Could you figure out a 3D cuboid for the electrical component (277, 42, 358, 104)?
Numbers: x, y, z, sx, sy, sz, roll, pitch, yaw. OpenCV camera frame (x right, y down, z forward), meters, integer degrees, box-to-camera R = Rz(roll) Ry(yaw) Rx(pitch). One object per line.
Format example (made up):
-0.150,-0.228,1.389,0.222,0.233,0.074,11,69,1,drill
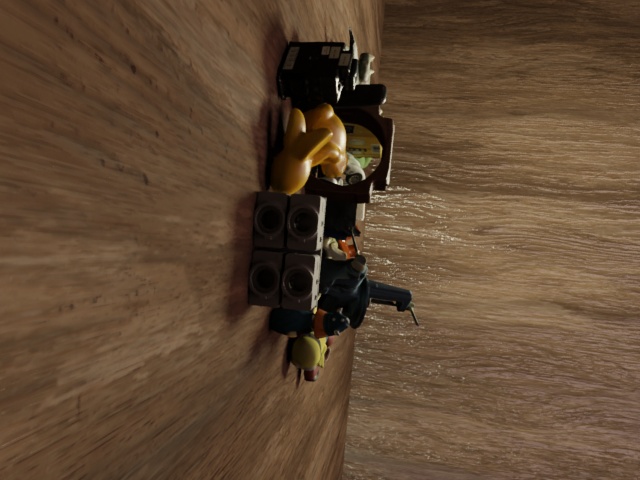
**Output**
0.000,-0.299,0.959,0.058,0.134,0.115,83,17,-52,electrical component

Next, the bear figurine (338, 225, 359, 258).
0.085,0.057,1.547,0.196,0.132,0.120,-128,-152,-48,bear figurine

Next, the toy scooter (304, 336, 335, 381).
-0.010,0.274,1.426,0.135,0.075,0.184,82,21,-51,toy scooter

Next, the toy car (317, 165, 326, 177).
0.013,-0.113,1.405,0.089,0.053,0.201,-109,-163,-56,toy car

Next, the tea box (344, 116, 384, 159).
0.068,-0.253,1.300,0.098,0.170,0.068,77,22,-67,tea box

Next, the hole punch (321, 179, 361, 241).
0.015,-0.057,1.190,0.092,0.142,0.116,-35,-140,53,hole punch

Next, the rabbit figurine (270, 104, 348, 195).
-0.023,-0.151,0.949,0.173,0.122,0.162,-51,172,-30,rabbit figurine

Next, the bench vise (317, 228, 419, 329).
0.102,0.111,1.160,0.129,0.241,0.223,-95,-159,-51,bench vise

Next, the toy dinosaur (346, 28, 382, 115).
0.087,-0.424,1.533,0.404,0.131,0.192,25,69,-74,toy dinosaur

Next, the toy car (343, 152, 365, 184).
0.041,-0.194,1.260,0.201,0.056,0.074,31,23,-45,toy car

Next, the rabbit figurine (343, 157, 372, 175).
0.078,-0.281,1.536,0.159,0.121,0.170,-37,150,-50,rabbit figurine

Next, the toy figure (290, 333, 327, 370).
-0.023,0.235,1.298,0.180,0.082,0.089,-63,145,-56,toy figure

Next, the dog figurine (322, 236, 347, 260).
-0.006,-0.002,1.276,0.191,0.121,0.172,-96,-175,-47,dog figurine

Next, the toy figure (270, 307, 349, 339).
-0.018,0.158,1.038,0.057,0.155,0.064,35,59,-77,toy figure

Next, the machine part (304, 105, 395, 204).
0.048,-0.181,1.113,0.087,0.201,0.201,67,29,-75,machine part

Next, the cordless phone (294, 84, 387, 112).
0.043,-0.319,1.061,0.088,0.184,0.146,70,26,-59,cordless phone
